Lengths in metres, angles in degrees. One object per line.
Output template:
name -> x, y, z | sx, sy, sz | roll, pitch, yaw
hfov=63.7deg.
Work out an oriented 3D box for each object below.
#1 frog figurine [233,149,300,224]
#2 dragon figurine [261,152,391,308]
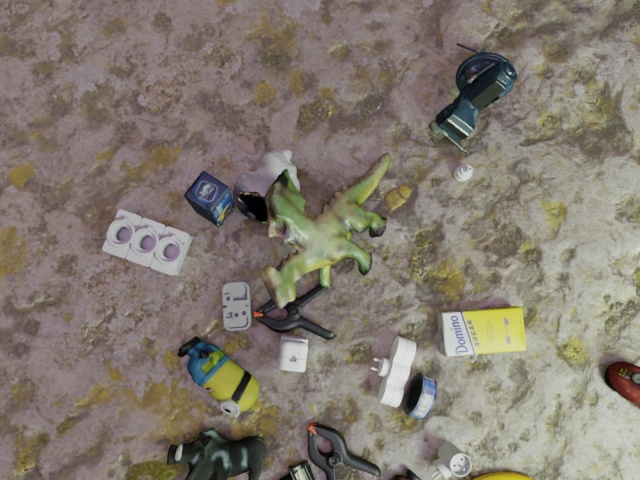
frog figurine -> -0.110, -0.118, 1.085 | 0.137, 0.120, 0.163 | -1, 48, 3
dragon figurine -> 0.003, -0.051, 1.016 | 0.240, 0.122, 0.417 | 33, 66, -34
